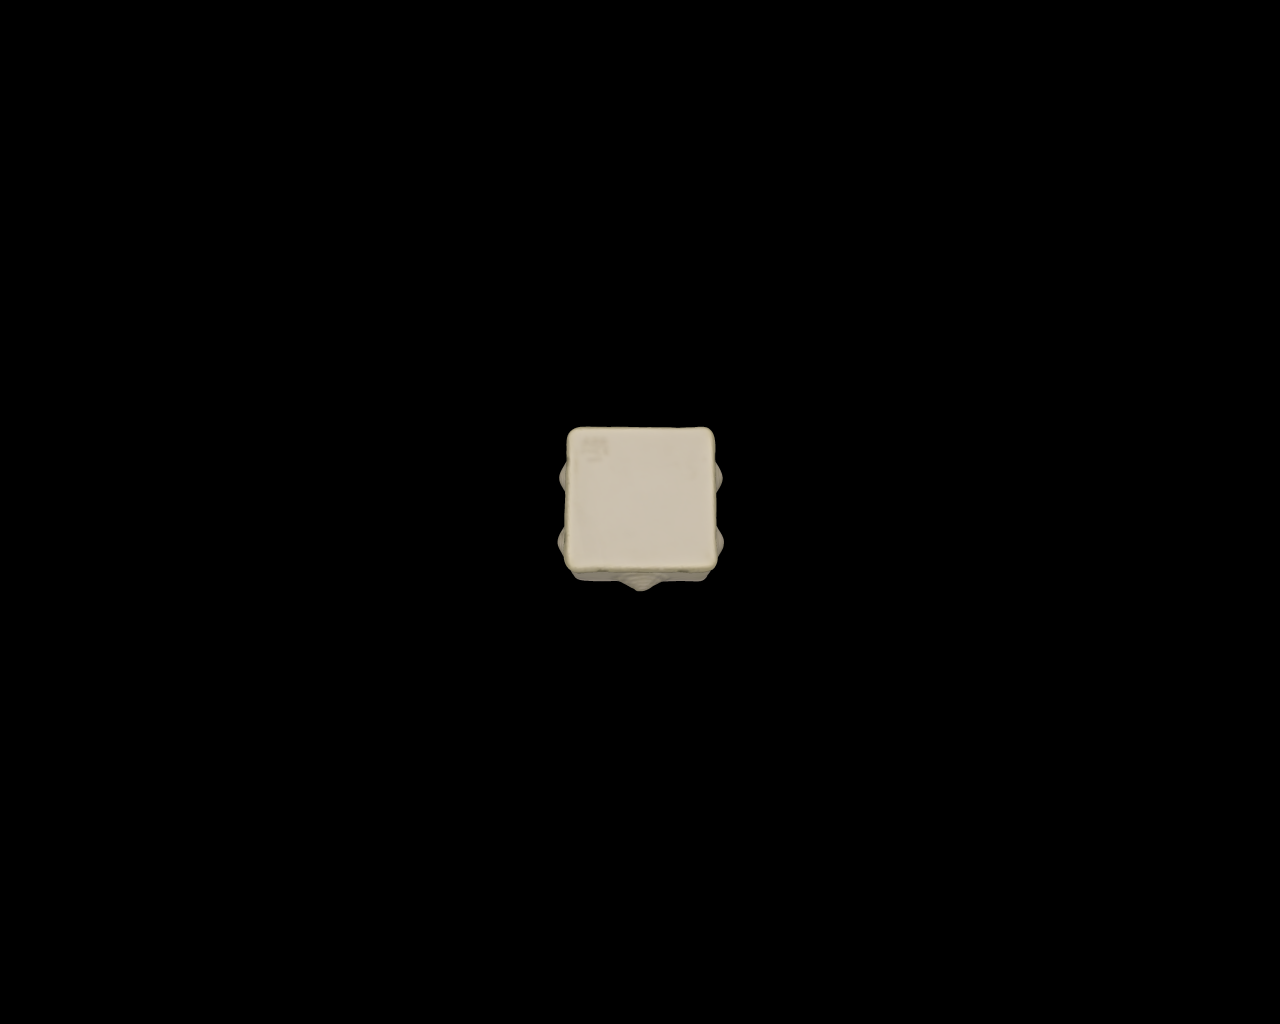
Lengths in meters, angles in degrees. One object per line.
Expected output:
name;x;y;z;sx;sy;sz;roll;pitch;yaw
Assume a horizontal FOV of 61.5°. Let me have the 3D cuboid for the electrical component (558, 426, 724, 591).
electrical component;0.001;-0.003;0.650;0.100;0.100;0.048;0;-15;0
